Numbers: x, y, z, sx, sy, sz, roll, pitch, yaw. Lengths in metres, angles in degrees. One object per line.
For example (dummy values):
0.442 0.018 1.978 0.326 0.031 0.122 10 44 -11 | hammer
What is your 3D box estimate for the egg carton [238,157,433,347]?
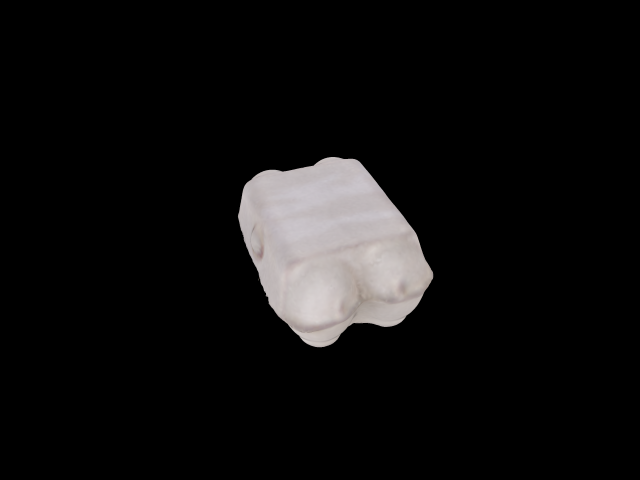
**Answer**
0.004 0.001 0.400 0.107 0.069 0.150 -14 42 -16 | egg carton
